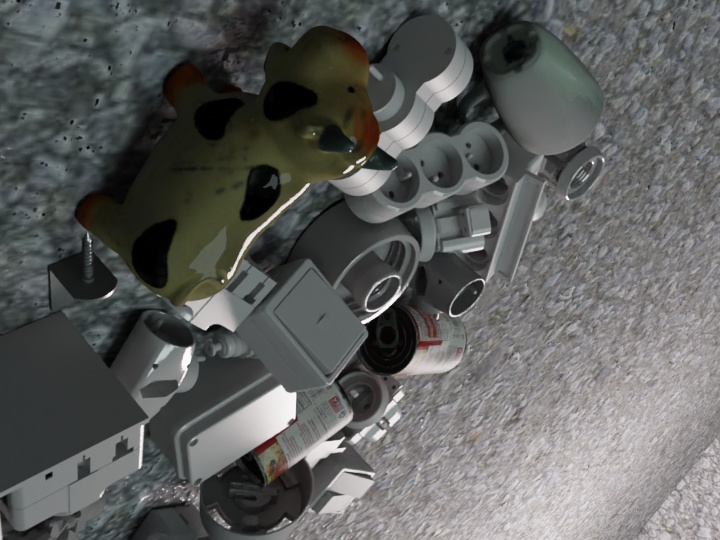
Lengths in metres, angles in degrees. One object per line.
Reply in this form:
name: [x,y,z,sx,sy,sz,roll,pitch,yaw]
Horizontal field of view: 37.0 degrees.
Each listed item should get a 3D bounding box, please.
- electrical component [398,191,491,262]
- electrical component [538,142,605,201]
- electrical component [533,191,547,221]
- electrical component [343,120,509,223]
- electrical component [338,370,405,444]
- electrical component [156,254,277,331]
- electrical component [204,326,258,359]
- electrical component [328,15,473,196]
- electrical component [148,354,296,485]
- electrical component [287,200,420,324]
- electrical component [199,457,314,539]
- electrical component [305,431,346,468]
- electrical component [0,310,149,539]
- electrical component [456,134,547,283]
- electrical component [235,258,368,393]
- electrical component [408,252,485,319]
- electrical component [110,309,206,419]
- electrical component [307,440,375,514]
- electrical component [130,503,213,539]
electrical component: [0.067,-0.038,0.911,0.057,0.078,0.058,-11,96,-21]
electrical component: [0.191,-0.102,1.009,0.058,0.057,0.078,-47,152,0]
electrical component: [0.152,-0.072,1.014,0.040,0.040,0.046,-46,147,0]
electrical component: [0.044,-0.074,0.852,0.138,0.052,0.074,-20,179,-32]
electrical component: [0.004,0.131,1.056,0.078,0.058,0.057,-44,155,-4]
electrical component: [-0.108,0.003,0.743,0.055,0.050,0.089,-48,152,1]
electrical component: [-0.087,0.050,0.843,0.078,0.040,0.040,-20,142,-41]
electrical component: [0.015,-0.120,0.751,0.138,0.052,0.074,-49,152,6]
electrical component: [-0.110,0.112,0.874,0.113,0.057,0.078,-30,148,-27]
electrical component: [0.000,0.000,0.872,0.108,0.060,0.108,-31,148,-22]
electrical component: [-0.096,0.204,0.971,0.099,0.099,0.064,-26,152,-33]
electrical component: [-0.057,0.170,1.039,0.063,0.042,0.081,-53,151,19]
electrical component: [-0.237,0.113,0.651,0.186,0.105,0.060,-25,145,-34]
electrical component: [0.121,-0.057,0.955,0.063,0.079,0.121,-45,157,-39]
electrical component: [-0.048,0.037,0.809,0.061,0.096,0.061,-17,-153,49]
electrical component: [0.068,0.013,0.967,0.043,0.077,0.079,-29,148,-29]
electrical component: [-0.146,0.072,0.789,0.079,0.043,0.077,5,123,-55]
electrical component: [-0.030,0.213,1.110,0.061,0.061,0.096,-50,152,6]
electrical component: [-0.187,0.300,0.978,0.150,0.089,0.062,-55,151,15]
